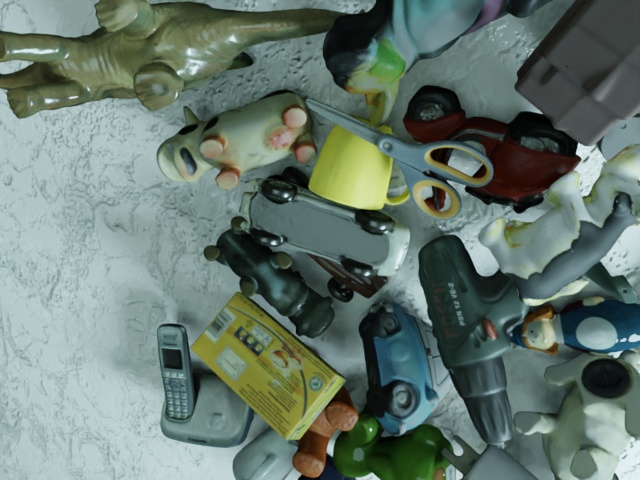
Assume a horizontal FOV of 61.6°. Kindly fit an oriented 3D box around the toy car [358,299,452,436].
[{"bbox_3d":[0.110,0.154,0.669,0.103,0.109,0.161,-3,74,-11],"label":"toy car"}]

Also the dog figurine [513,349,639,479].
[{"bbox_3d":[0.334,0.234,0.640,0.172,0.121,0.190,-38,129,1],"label":"dog figurine"}]

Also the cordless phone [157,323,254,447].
[{"bbox_3d":[-0.175,0.211,0.810,0.147,0.089,0.184,1,106,20],"label":"cordless phone"}]

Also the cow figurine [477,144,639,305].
[{"bbox_3d":[0.244,-0.012,0.499,0.167,0.068,0.098,-36,70,23],"label":"cow figurine"}]

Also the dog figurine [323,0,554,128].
[{"bbox_3d":[0.107,-0.210,0.515,0.219,0.191,0.108,-51,57,47],"label":"dog figurine"}]

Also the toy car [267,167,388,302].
[{"bbox_3d":[-0.001,-0.002,0.678,0.202,0.053,0.089,44,115,1],"label":"toy car"}]

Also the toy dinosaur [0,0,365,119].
[{"bbox_3d":[-0.164,-0.203,0.573,0.472,0.198,0.104,-1,112,12],"label":"toy dinosaur"}]

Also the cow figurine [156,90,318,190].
[{"bbox_3d":[-0.104,-0.121,0.637,0.195,0.127,0.085,-18,124,8],"label":"cow figurine"}]

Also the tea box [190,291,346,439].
[{"bbox_3d":[-0.064,0.154,0.670,0.170,0.068,0.098,39,83,21],"label":"tea box"}]

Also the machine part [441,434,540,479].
[{"bbox_3d":[0.248,0.321,0.625,0.243,0.079,0.079,38,121,27],"label":"machine part"}]

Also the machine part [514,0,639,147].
[{"bbox_3d":[0.252,-0.182,0.427,0.087,0.201,0.201,40,119,4],"label":"machine part"}]

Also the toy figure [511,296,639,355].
[{"bbox_3d":[0.281,0.099,0.612,0.155,0.057,0.064,-8,69,25],"label":"toy figure"}]

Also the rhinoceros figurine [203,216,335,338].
[{"bbox_3d":[-0.064,0.051,0.691,0.190,0.112,0.073,39,80,16],"label":"rhinoceros figurine"}]

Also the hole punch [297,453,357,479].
[{"bbox_3d":[0.023,0.377,0.780,0.142,0.116,0.092,42,125,3],"label":"hole punch"}]

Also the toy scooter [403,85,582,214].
[{"bbox_3d":[0.169,-0.078,0.572,0.184,0.075,0.135,20,117,15],"label":"toy scooter"}]

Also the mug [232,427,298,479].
[{"bbox_3d":[-0.076,0.327,0.809,0.081,0.109,0.107,45,107,14],"label":"mug"}]

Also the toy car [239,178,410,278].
[{"bbox_3d":[0.002,-0.015,0.620,0.202,0.056,0.073,18,108,9],"label":"toy car"}]

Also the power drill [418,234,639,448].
[{"bbox_3d":[0.221,0.079,0.579,0.207,0.086,0.232,-33,67,24],"label":"power drill"}]

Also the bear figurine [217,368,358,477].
[{"bbox_3d":[-0.054,0.203,0.735,0.196,0.132,0.120,35,100,-4],"label":"bear figurine"}]

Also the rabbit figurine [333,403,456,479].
[{"bbox_3d":[0.084,0.296,0.731,0.170,0.121,0.159,0,108,36],"label":"rabbit figurine"}]
